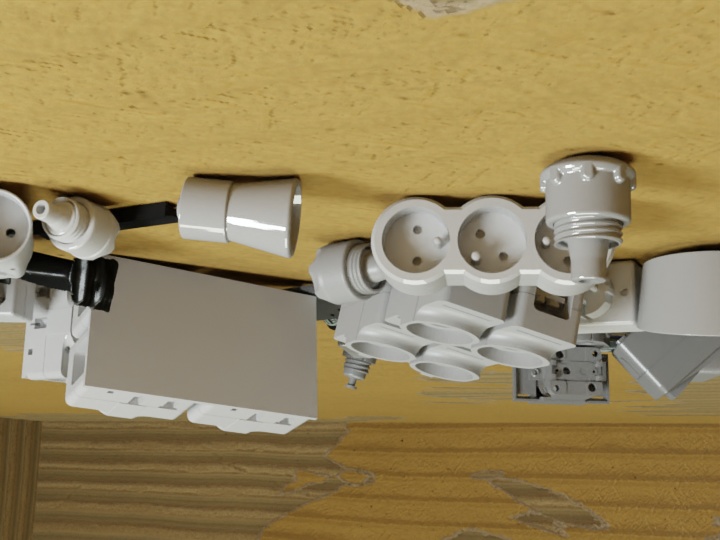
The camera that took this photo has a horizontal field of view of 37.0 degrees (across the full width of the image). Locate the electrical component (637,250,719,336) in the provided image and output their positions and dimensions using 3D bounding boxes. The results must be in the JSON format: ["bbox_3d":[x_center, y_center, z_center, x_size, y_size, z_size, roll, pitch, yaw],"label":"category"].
[{"bbox_3d":[0.243,0.021,0.746,0.099,0.064,0.099,2,169,0],"label":"electrical component"}]

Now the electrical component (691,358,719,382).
[{"bbox_3d":[0.291,0.065,0.967,0.061,0.061,0.096,1,169,3],"label":"electrical component"}]

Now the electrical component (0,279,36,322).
[{"bbox_3d":[-0.299,0.019,0.860,0.083,0.047,0.075,1,169,6],"label":"electrical component"}]

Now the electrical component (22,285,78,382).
[{"bbox_3d":[-0.202,0.054,0.917,0.062,0.089,0.150,-7,166,39],"label":"electrical component"}]

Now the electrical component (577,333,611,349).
[{"bbox_3d":[0.166,0.037,0.871,0.080,0.051,0.080,2,169,0],"label":"electrical component"}]

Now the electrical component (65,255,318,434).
[{"bbox_3d":[-0.130,0.064,0.850,0.186,0.105,0.060,12,151,-27],"label":"electrical component"}]

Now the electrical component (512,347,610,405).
[{"bbox_3d":[0.167,0.086,0.874,0.081,0.042,0.064,2,168,-7],"label":"electrical component"}]

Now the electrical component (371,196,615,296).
[{"bbox_3d":[0.079,-0.010,0.644,0.138,0.052,0.073,0,169,7],"label":"electrical component"}]

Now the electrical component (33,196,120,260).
[{"bbox_3d":[-0.172,-0.028,0.641,0.035,0.035,0.061,-2,166,20],"label":"electrical component"}]

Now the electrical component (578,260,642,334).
[{"bbox_3d":[0.167,0.018,0.783,0.066,0.047,0.077,-4,167,27],"label":"electrical component"}]

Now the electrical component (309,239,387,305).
[{"bbox_3d":[0.000,0.000,0.733,0.062,0.043,0.043,-9,165,36],"label":"electrical component"}]

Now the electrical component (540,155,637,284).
[{"bbox_3d":[0.115,-0.025,0.543,0.048,0.062,0.048,2,169,0],"label":"electrical component"}]

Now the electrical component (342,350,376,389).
[{"bbox_3d":[0.002,0.078,1.051,0.040,0.078,0.040,16,172,2],"label":"electrical component"}]

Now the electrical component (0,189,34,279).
[{"bbox_3d":[-0.236,-0.025,0.643,0.079,0.043,0.077,14,169,-14],"label":"electrical component"}]

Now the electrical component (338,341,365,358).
[{"bbox_3d":[0.031,0.050,0.965,0.100,0.048,0.099,0,169,9],"label":"electrical component"}]

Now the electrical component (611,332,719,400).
[{"bbox_3d":[0.254,0.053,0.842,0.096,0.061,0.061,-41,166,-1],"label":"electrical component"}]

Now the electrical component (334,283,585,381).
[{"bbox_3d":[0.065,0.032,0.776,0.105,0.060,0.186,19,162,-19],"label":"electrical component"}]

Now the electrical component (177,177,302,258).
[{"bbox_3d":[-0.068,-0.032,0.593,0.065,0.044,0.044,6,169,4],"label":"electrical component"}]
